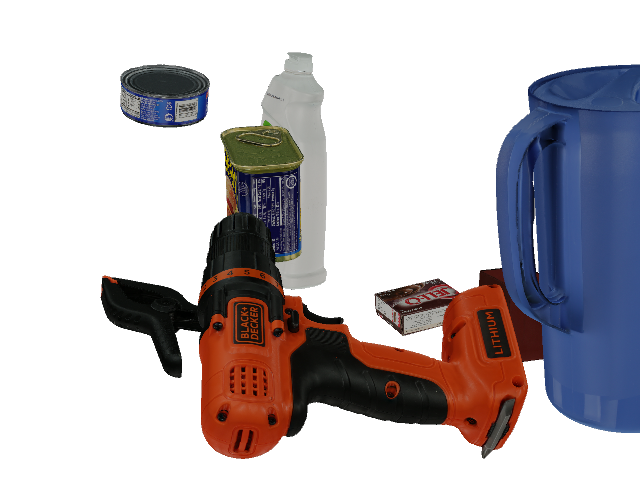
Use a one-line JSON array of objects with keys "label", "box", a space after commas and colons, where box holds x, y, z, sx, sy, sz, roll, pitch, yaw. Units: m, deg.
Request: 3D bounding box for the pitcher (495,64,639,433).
[{"label": "pitcher", "box": [0.201, 0.008, 0.734, 0.149, 0.243, 0.145, 1, 21, 14]}]

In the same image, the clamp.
[{"label": "clamp", "box": [-0.171, 0.087, 1.155, 0.210, 0.036, 0.164, 19, 21, 27]}]

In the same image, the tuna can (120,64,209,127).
[{"label": "tuna can", "box": [-0.151, -0.140, 1.035, 0.086, 0.034, 0.086, 5, 28, -3]}]

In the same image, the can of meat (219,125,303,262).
[{"label": "can of meat", "box": [-0.048, -0.038, 0.867, 0.057, 0.084, 0.102, -5, 24, -11]}]

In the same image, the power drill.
[{"label": "power drill", "box": [0.019, 0.056, 0.640, 0.187, 0.057, 0.184, 5, 41, -9]}]

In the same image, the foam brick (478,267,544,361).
[{"label": "foam brick", "box": [0.180, 0.068, 0.993, 0.051, 0.078, 0.053, -7, 18, -25]}]

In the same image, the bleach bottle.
[{"label": "bleach bottle", "box": [-0.030, -0.080, 1.184, 0.067, 0.251, 0.103, -9, 24, -40]}]

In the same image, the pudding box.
[{"label": "pudding box", "box": [0.149, 0.097, 1.567, 0.113, 0.039, 0.090, -14, 22, -19]}]
